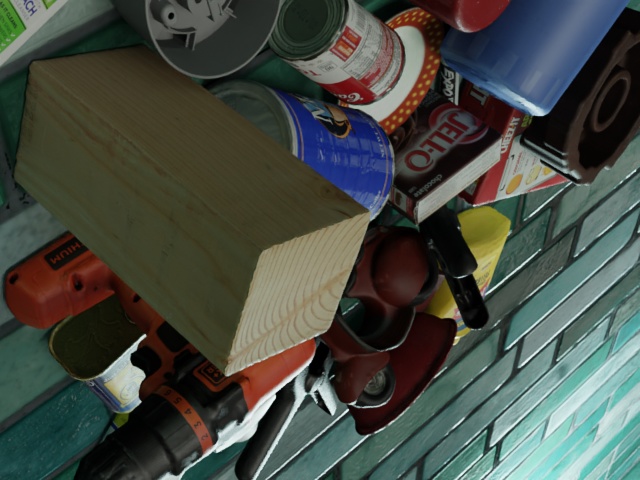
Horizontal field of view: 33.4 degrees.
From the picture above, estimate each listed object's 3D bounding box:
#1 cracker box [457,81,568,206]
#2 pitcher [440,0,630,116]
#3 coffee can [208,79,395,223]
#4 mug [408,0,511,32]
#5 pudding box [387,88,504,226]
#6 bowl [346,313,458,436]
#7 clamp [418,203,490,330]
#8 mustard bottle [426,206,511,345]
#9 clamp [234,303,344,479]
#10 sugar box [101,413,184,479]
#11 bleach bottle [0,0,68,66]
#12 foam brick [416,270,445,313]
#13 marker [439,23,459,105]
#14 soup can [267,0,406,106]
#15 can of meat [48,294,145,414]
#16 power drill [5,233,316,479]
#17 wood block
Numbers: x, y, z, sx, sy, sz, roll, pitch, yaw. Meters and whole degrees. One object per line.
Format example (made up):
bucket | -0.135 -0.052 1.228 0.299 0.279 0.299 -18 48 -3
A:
cracker box | 0.220 -0.134 1.087 0.213 0.072 0.164 -14 133 -46
pitcher | 0.206 -0.230 0.893 0.149 0.145 0.243 25 100 -44
coffee can | -0.022 -0.058 0.792 0.140 0.103 0.103 4 120 -56
mug | 0.106 -0.222 0.813 0.093 0.082 0.117 -9 130 -51
pudding box | 0.093 -0.076 0.949 0.113 0.090 0.039 -39 147 -20
bowl | 0.073 0.130 1.147 0.162 0.055 0.162 -48 -172 9
clamp | 0.114 0.000 0.984 0.039 0.171 0.120 -17 139 -1
mustard bottle | 0.157 0.057 1.225 0.096 0.058 0.192 -31 146 -39
clamp | -0.011 0.138 1.096 0.164 0.036 0.210 -26 140 -54
sugar box | -0.130 0.150 0.934 0.176 0.048 0.093 -56 151 15
bleach bottle | -0.132 -0.184 0.538 0.250 0.068 0.102 -48 151 -12
foam brick | 0.085 0.042 1.110 0.078 0.053 0.051 7 117 -57
marker | 0.118 -0.151 0.975 0.020 0.020 0.121 -38 148 -24
soup can | 0.012 -0.145 0.779 0.068 0.069 0.102 -56 151 7
can of meat | -0.145 0.076 0.818 0.102 0.057 0.084 -44 152 -13
power drill | -0.125 0.072 0.706 0.184 0.188 0.057 -35 148 -30
wood block | -0.083 -0.026 0.635 0.090 0.206 0.090 -20 138 -45
